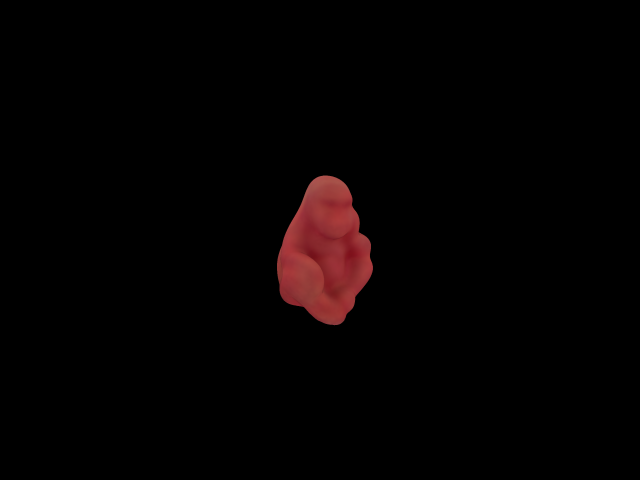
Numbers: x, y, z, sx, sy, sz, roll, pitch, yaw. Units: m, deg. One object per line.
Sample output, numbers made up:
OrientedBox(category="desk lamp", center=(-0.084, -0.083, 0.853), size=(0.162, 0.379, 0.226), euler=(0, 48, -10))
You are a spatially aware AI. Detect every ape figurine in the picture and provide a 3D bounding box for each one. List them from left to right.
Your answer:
OrientedBox(category="ape figurine", center=(0.004, 0.001, 0.400), size=(0.078, 0.092, 0.076), euler=(-11, 21, -30))
